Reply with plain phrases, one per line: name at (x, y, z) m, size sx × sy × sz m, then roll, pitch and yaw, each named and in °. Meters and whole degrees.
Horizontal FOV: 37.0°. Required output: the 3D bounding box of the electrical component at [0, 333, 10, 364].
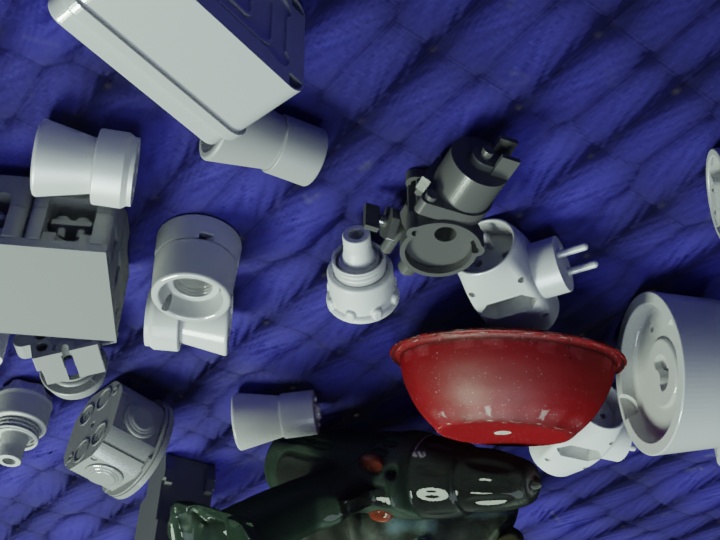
electrical component at (-0.331, 0.071, 0.766) m, size 0.105 × 0.060 × 0.186 m, roll 24°, pitch 135°, yaw -25°

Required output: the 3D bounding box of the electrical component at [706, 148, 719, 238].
electrical component at (0.228, -0.046, 0.614) m, size 0.047 × 0.055 × 0.055 m, roll -9°, pitch 139°, yaw 6°

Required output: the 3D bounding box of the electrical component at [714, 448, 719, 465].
electrical component at (0.278, 0.116, 0.791) m, size 0.052 × 0.073 × 0.138 m, roll -18°, pitch 137°, yaw 22°

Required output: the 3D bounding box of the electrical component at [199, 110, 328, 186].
electrical component at (-0.051, -0.072, 0.601) m, size 0.065 × 0.044 × 0.044 m, roll 18°, pitch 138°, yaw -26°

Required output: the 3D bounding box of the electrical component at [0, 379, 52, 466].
electrical component at (-0.260, 0.118, 0.819) m, size 0.043 × 0.062 × 0.043 m, roll 1°, pitch 140°, yaw 1°

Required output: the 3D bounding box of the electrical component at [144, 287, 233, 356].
electrical component at (-0.115, 0.034, 0.726) m, size 0.055 × 0.045 × 0.045 m, roll 5°, pitch 140°, yaw -4°

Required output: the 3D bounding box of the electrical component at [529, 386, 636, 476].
electrical component at (0.183, 0.126, 0.829) m, size 0.079 × 0.043 × 0.077 m, roll 14°, pitch 139°, yaw -14°

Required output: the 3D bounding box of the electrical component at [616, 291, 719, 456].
electrical component at (0.219, 0.068, 0.713) m, size 0.060 × 0.108 × 0.108 m, roll 1°, pitch 141°, yaw -9°

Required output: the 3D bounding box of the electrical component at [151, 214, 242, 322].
electrical component at (-0.105, 0.000, 0.683) m, size 0.055 × 0.047 × 0.055 m, roll 1°, pitch 140°, yaw 1°

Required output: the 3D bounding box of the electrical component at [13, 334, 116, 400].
electrical component at (-0.204, 0.059, 0.756) m, size 0.066 × 0.048 × 0.055 m, roll -13°, pitch 142°, yaw -11°

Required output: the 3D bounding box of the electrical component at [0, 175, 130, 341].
electrical component at (-0.223, -0.012, 0.661) m, size 0.150 × 0.061 × 0.089 m, roll 5°, pitch 140°, yaw -4°

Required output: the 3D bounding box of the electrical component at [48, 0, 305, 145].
electrical component at (-0.084, -0.123, 0.510) m, size 0.057 × 0.078 × 0.113 m, roll -29°, pitch 132°, yaw 27°

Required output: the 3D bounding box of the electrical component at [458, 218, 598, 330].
electrical component at (0.110, 0.002, 0.682) m, size 0.079 × 0.043 × 0.077 m, roll -18°, pitch 137°, yaw 22°

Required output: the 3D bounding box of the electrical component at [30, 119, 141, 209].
electrical component at (-0.156, -0.060, 0.614) m, size 0.055 × 0.045 × 0.045 m, roll 8°, pitch 140°, yaw -9°

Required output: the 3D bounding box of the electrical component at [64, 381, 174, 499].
electrical component at (-0.182, 0.128, 0.816) m, size 0.051 × 0.080 × 0.080 m, roll 36°, pitch 130°, yaw -28°

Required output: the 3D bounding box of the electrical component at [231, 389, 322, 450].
electrical component at (-0.062, 0.112, 0.823) m, size 0.065 × 0.044 × 0.044 m, roll -8°, pitch 140°, yaw 3°

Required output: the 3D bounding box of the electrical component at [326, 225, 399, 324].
electrical component at (0.000, 0.000, 0.684) m, size 0.048 × 0.048 × 0.062 m, roll -2°, pitch 134°, yaw 4°
